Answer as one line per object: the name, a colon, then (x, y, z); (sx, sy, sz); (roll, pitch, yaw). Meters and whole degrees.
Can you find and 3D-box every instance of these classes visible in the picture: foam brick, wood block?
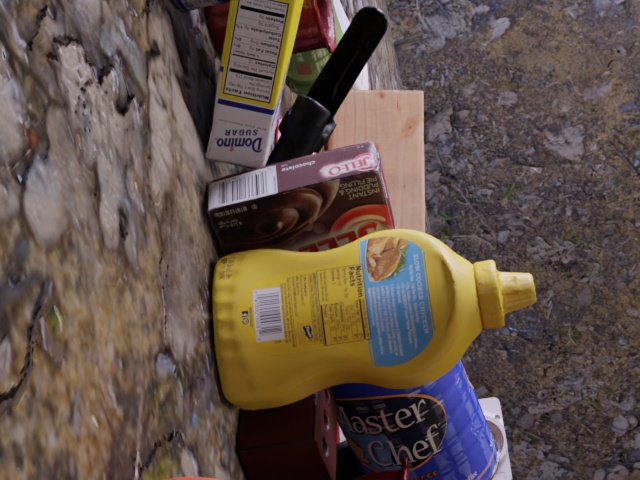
foam brick: (-0.020, 0.119, 0.685); (0.078, 0.051, 0.053); (-88, 164, -51)
wood block: (0.049, -0.031, 1.012); (0.091, 0.090, 0.206); (112, -23, -82)

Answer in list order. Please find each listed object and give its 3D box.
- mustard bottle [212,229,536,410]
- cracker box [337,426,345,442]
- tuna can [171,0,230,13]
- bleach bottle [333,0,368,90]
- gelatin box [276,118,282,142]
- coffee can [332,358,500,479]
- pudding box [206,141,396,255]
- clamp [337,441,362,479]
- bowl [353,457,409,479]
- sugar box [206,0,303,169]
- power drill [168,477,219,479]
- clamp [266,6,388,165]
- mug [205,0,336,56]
mustard bottle: (0.033, 0.043, 0.646); (0.058, 0.192, 0.096); (59, 23, -65)
cracker box: (0.061, 0.206, 1.024); (0.164, 0.072, 0.213); (66, 18, -56)
tuna can: (-0.082, -0.192, 0.685); (0.086, 0.034, 0.086); (-10, 90, -81)
bleach bottle: (-0.010, -0.235, 1.086); (0.250, 0.068, 0.102); (61, 20, -57)
gelatin box: (-0.017, -0.057, 0.950); (0.089, 0.030, 0.073); (-90, 167, -46)
coffee can: (0.060, 0.114, 0.770); (0.102, 0.103, 0.140); (-81, 150, -63)
pudding box: (-0.008, -0.009, 0.695); (0.039, 0.113, 0.090); (-94, 169, -50)
clamp: (0.017, 0.228, 0.796); (0.209, 0.036, 0.164); (-58, 140, -63)
bowl: (0.016, 0.208, 0.635); (0.162, 0.055, 0.162); (8, 89, -85)
sugar box: (-0.035, -0.144, 0.689); (0.093, 0.048, 0.176); (-81, -179, -61)
power drill: (-0.038, 0.182, 0.492); (0.187, 0.057, 0.184); (68, 13, -50)
clamp: (-0.003, -0.092, 0.778); (0.120, 0.039, 0.172); (-52, -179, -28)
mug: (-0.035, -0.174, 0.797); (0.117, 0.081, 0.093); (32, 49, -77)
